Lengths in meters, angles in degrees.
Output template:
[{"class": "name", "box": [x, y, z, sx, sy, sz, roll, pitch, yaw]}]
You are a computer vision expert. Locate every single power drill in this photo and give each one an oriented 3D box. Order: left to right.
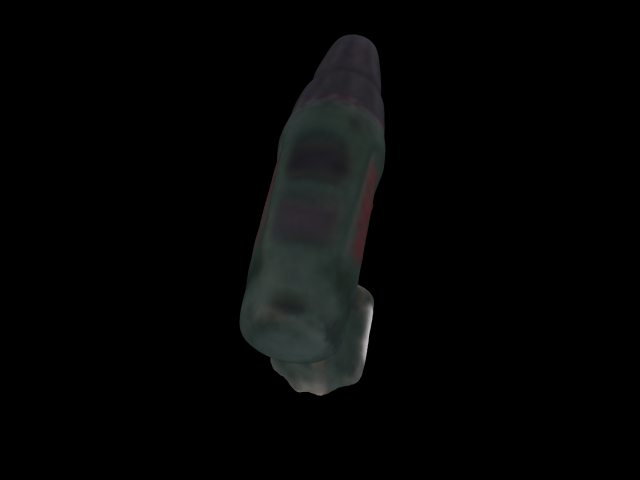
[{"class": "power drill", "box": [0.004, 0.001, 0.400, 0.075, 0.208, 0.229, 7, 47, 7]}]
